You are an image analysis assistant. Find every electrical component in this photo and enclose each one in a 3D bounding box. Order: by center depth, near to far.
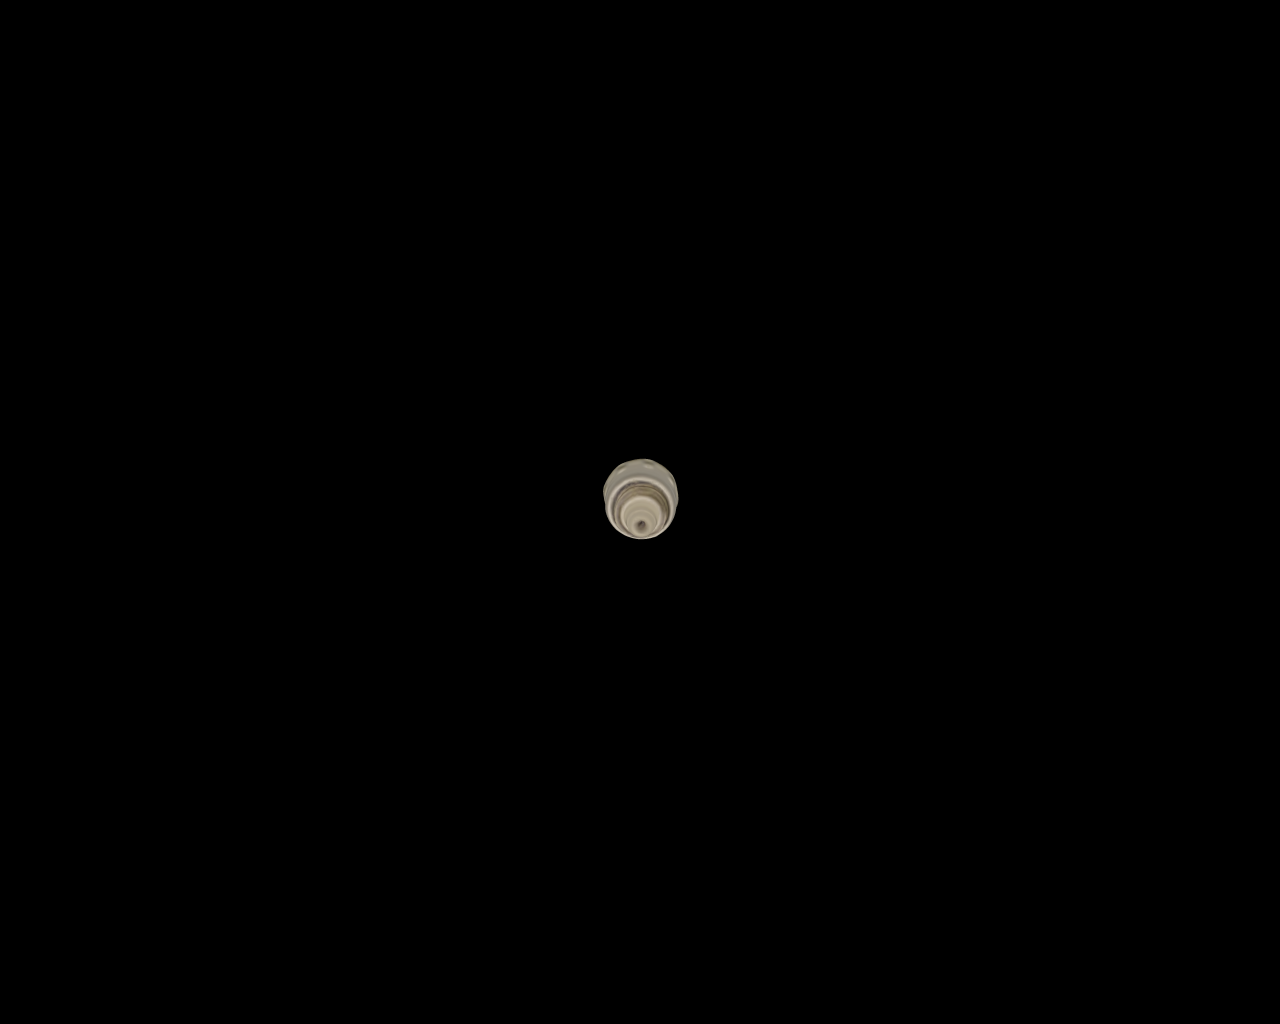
[{"bbox_3d":[0.001,-0.003,0.650,0.048,0.048,0.062,0,21,0],"label":"electrical component"}]
